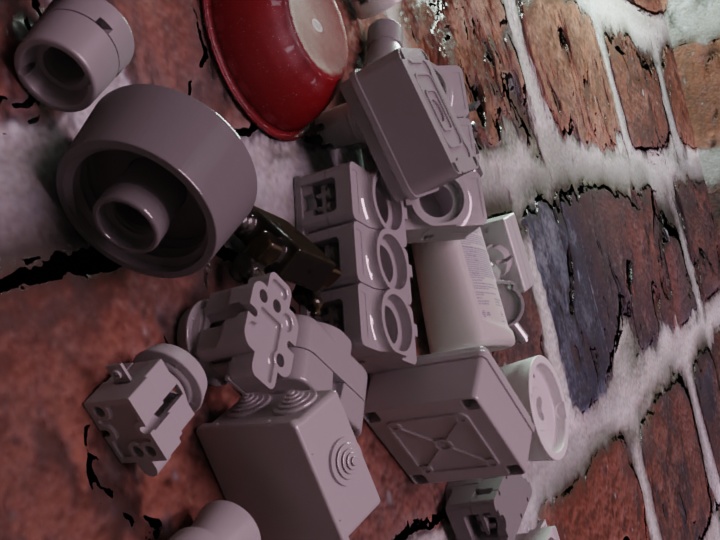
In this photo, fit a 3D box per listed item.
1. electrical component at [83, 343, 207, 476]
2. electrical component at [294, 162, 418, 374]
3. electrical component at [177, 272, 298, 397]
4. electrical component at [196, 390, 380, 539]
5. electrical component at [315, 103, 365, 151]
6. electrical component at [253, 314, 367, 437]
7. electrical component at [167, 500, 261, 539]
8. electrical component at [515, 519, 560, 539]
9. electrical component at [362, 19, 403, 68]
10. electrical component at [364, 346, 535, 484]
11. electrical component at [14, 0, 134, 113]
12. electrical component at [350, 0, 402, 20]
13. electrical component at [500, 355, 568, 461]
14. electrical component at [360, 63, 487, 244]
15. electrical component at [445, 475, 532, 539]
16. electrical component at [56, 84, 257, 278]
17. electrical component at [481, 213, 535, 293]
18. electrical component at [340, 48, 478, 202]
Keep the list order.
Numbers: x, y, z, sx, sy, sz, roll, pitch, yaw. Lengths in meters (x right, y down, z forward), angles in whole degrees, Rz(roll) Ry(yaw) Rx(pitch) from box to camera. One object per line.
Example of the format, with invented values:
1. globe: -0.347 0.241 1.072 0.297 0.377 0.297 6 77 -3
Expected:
1. electrical component: -0.120 0.075 0.618 0.066 0.048 0.055 64 37 -23
2. electrical component: 0.000 0.000 0.860 0.089 0.062 0.150 26 55 -56
3. electrical component: -0.080 0.044 0.693 0.058 0.057 0.078 49 38 -42
4. electrical component: -0.044 0.124 0.681 0.048 0.100 0.099 -37 111 -47
5. electrical component: -0.010 -0.124 0.916 0.040 0.046 0.040 36 47 -51
6. electrical component: -0.037 0.075 0.763 0.095 0.054 0.059 48 38 -43
7. electrical component: -0.090 0.167 0.629 0.055 0.045 0.045 -36 109 -61
8. electrical component: 0.171 0.314 1.035 0.079 0.063 0.121 -34 108 -61
9. electrical component: 0.024 -0.208 1.028 0.044 0.044 0.065 47 34 -43
10. electrical component: 0.074 0.123 0.892 0.108 0.109 0.056 55 36 -35
11. electrical component: -0.165 -0.124 0.616 0.055 0.055 0.047 57 36 -32
12. electrical component: 0.012 -0.273 1.022 0.047 0.055 0.055 60 31 -22
13. electrical component: 0.168 0.146 1.111 0.108 0.060 0.108 36 47 -51
14. electrical component: 0.053 -0.104 0.962 0.089 0.062 0.150 -5 78 -17
15. electrical component: 0.115 0.211 0.986 0.050 0.056 0.089 68 28 -15
16. electrical component: -0.119 -0.043 0.610 0.108 0.108 0.060 59 38 -30
17. electrical component: 0.146 -0.010 1.158 0.076 0.047 0.083 -29 103 -62
18. electrical component: 0.040 -0.117 0.872 0.113 0.057 0.078 64 23 0
